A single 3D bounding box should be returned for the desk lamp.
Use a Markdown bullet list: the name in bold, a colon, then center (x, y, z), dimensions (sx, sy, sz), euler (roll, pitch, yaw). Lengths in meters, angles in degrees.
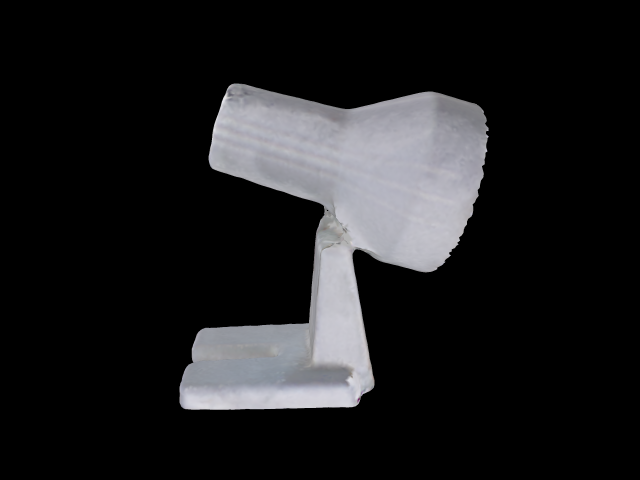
- **desk lamp**: center (0.004, 0.001, 0.400), dimensions (0.203, 0.214, 0.118), euler (-1, 15, -5)
